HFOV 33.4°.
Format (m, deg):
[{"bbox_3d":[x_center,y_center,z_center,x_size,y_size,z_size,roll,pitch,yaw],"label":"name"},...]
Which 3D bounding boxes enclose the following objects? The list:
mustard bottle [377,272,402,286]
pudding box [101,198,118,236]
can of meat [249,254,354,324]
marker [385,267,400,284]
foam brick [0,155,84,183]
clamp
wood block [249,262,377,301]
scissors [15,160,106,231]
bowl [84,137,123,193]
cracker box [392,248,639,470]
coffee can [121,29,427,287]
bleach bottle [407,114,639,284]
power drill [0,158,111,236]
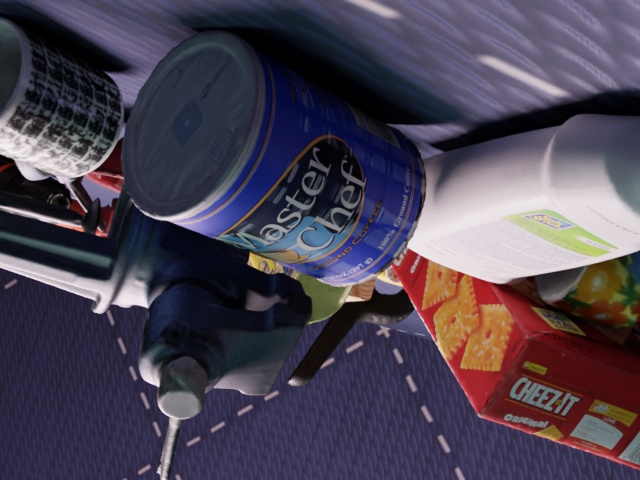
[{"bbox_3d":[0.125,0.036,1.041,0.096,0.058,0.191,10,170,41],"label":"mustard bottle"},{"bbox_3d":[-0.126,-0.002,0.964,0.090,0.039,0.113,13,174,27],"label":"pudding box"},{"bbox_3d":[-0.010,-0.005,0.722,0.057,0.102,0.084,0,-137,-31],"label":"can of meat"},{"bbox_3d":[0.061,0.003,0.891,0.020,0.020,0.121,18,-158,-8],"label":"marker"},{"bbox_3d":[-0.258,-0.090,0.997,0.078,0.053,0.051,13,173,24],"label":"foam brick"},{"bbox_3d":[0.035,0.057,1.084,0.209,0.164,0.036,-5,165,-21],"label":"clamp"},{"bbox_3d":[-0.006,0.001,0.948,0.090,0.091,0.206,17,173,-8],"label":"wood block"},{"bbox_3d":[-0.200,-0.046,0.820,0.016,0.096,0.202,-11,135,4],"label":"scissors"},{"bbox_3d":[-0.114,-0.056,0.903,0.162,0.055,0.162,17,174,2],"label":"bowl"},{"bbox_3d":[0.156,0.059,0.752,0.164,0.072,0.214,21,-159,-22],"label":"cracker box"},{"bbox_3d":[-0.023,-0.040,0.591,0.103,0.103,0.140,11,171,45],"label":"coffee can"},{"bbox_3d":[0.130,-0.020,0.556,0.102,0.068,0.251,18,171,-16],"label":"bleach bottle"},{"bbox_3d":[-0.233,-0.025,0.998,0.185,0.057,0.187,16,173,46],"label":"power drill"}]
